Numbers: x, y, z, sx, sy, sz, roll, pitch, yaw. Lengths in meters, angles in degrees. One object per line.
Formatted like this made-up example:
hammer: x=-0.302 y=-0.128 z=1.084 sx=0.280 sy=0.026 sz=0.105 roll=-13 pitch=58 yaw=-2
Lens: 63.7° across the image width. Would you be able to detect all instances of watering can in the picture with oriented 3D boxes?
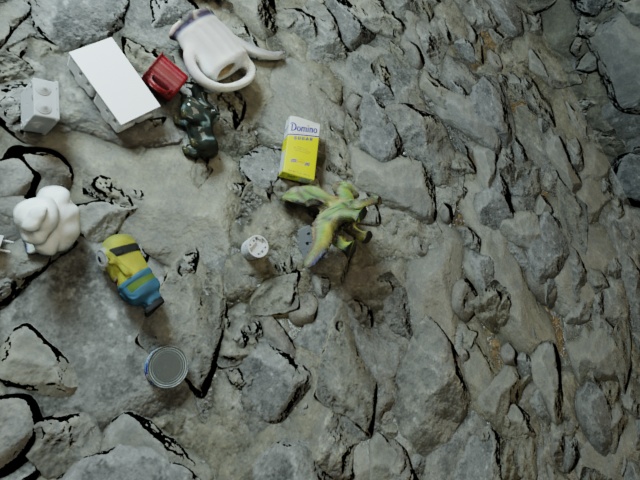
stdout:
watering can: x=-0.245 y=-0.502 z=1.346 sx=0.102 sy=0.223 sz=0.355 roll=-34 pitch=10 yaw=41

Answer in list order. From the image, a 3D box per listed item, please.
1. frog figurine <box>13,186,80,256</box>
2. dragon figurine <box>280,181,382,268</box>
frog figurine: x=-0.515 y=-0.042 z=0.983 sx=0.122 sy=0.140 sz=0.158 roll=19 pitch=-23 yaw=-28
dragon figurine: x=0.004 y=-0.066 z=1.320 sx=0.244 sy=0.120 sz=0.416 roll=25 pitch=33 yaw=27
